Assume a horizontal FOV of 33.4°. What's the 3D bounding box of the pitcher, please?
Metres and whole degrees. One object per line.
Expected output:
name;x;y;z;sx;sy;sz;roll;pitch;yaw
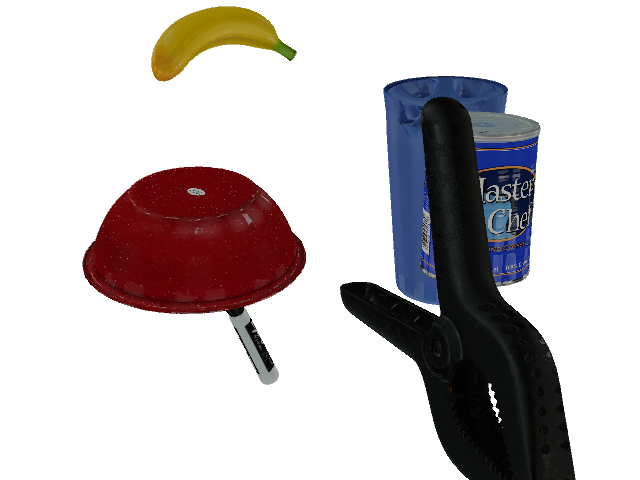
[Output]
pitcher;0.144;-0.060;1.195;0.149;0.243;0.145;-6;21;-10

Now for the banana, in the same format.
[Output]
banana;-0.102;-0.195;1.032;0.070;0.037;0.197;44;38;20

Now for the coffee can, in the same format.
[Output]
coffee can;0.145;-0.040;0.981;0.103;0.140;0.103;0;18;0

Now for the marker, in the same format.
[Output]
marker;-0.066;0.086;0.972;0.020;0.121;0.020;-13;40;11

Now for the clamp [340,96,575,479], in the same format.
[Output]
clamp;0.074;0.042;0.537;0.036;0.165;0.210;-6;45;-24

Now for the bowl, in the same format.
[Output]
bowl;-0.090;-0.011;0.764;0.162;0.055;0.162;1;27;-1
